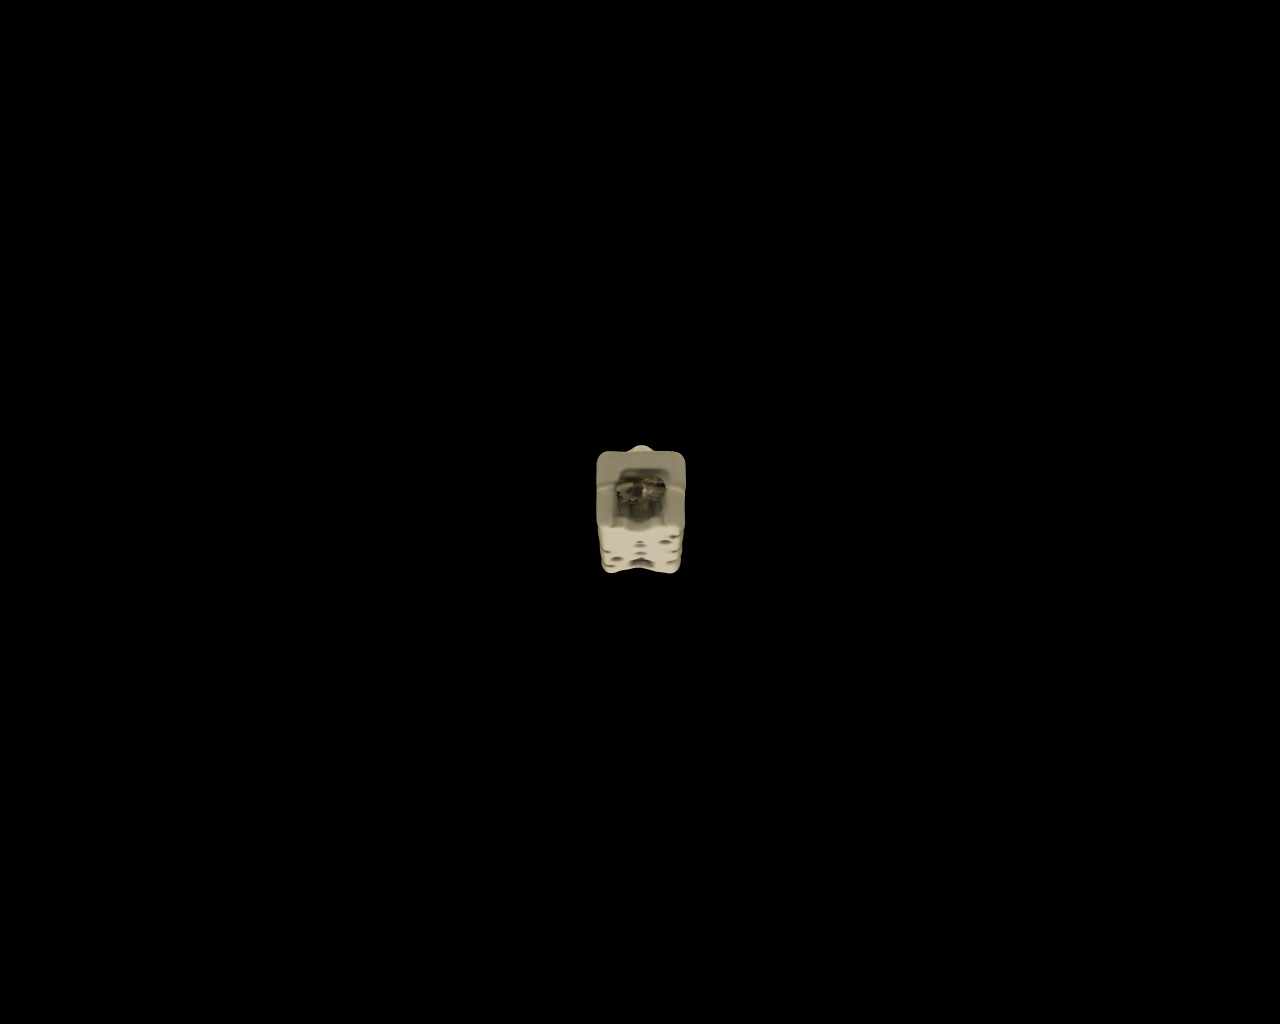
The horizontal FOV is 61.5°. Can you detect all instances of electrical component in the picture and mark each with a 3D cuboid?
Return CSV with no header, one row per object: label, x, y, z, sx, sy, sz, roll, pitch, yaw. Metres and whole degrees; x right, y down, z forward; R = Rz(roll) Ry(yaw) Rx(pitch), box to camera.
electrical component,0.001,-0.003,0.650,0.050,0.056,0.089,0,-21,0
